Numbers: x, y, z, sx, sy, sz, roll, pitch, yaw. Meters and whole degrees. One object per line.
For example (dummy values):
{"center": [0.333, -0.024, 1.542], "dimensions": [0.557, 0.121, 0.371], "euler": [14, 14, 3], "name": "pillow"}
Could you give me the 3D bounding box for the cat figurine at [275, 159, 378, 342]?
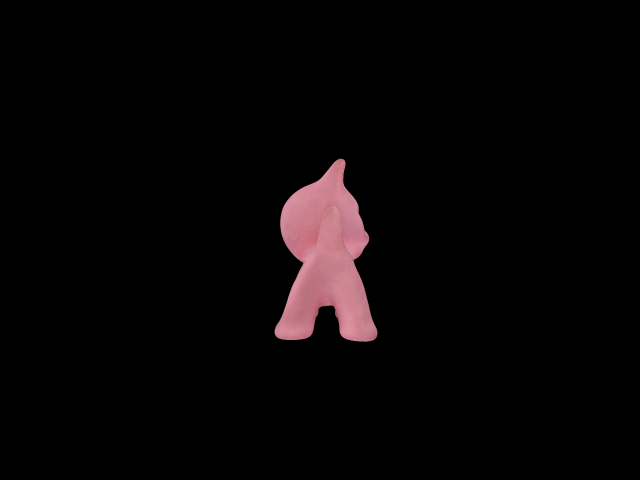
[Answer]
{"center": [0.004, 0.001, 0.400], "dimensions": [0.067, 0.118, 0.128], "euler": [0, 4, -2], "name": "cat figurine"}
